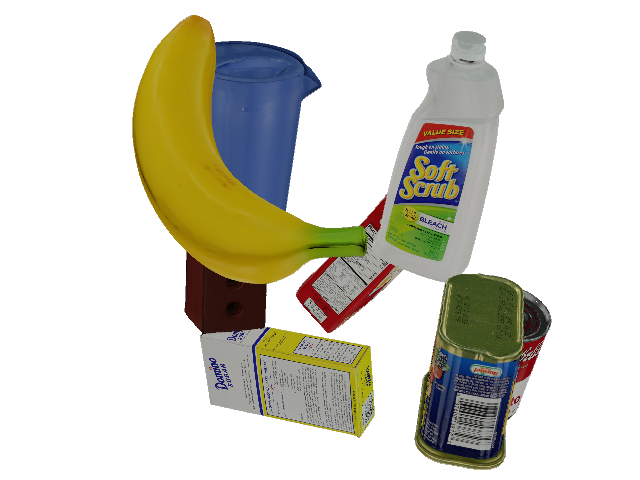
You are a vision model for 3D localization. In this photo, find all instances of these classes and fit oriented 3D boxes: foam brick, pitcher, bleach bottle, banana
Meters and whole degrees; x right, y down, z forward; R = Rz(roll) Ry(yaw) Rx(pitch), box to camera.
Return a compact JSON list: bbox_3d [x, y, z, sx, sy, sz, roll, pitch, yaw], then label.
[{"bbox_3d":[-0.073,0.025,0.819,0.052,0.078,0.051,-4,15,-22],"label":"foam brick"},{"bbox_3d":[-0.101,-0.095,1.201,0.149,0.243,0.144,29,36,36],"label":"pitcher"},{"bbox_3d":[0.115,-0.083,1.025,0.103,0.251,0.068,23,40,21],"label":"bleach bottle"},{"bbox_3d":[-0.050,-0.039,0.486,0.069,0.037,0.198,-19,46,-16],"label":"banana"}]

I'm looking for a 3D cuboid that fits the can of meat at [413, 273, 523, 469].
[{"bbox_3d":[0.096,0.079,0.678,0.057,0.084,0.102,10,28,6],"label":"can of meat"}]

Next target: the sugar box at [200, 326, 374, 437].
[{"bbox_3d":[-0.034,0.140,1.104,0.176,0.093,0.048,11,33,24],"label":"sugar box"}]

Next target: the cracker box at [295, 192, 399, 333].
[{"bbox_3d":[0.083,-0.003,1.272,0.214,0.072,0.163,-48,-8,34],"label":"cracker box"}]

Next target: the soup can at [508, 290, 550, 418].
[{"bbox_3d":[0.149,0.098,0.911,0.068,0.102,0.068,7,38,-5],"label":"soup can"}]
